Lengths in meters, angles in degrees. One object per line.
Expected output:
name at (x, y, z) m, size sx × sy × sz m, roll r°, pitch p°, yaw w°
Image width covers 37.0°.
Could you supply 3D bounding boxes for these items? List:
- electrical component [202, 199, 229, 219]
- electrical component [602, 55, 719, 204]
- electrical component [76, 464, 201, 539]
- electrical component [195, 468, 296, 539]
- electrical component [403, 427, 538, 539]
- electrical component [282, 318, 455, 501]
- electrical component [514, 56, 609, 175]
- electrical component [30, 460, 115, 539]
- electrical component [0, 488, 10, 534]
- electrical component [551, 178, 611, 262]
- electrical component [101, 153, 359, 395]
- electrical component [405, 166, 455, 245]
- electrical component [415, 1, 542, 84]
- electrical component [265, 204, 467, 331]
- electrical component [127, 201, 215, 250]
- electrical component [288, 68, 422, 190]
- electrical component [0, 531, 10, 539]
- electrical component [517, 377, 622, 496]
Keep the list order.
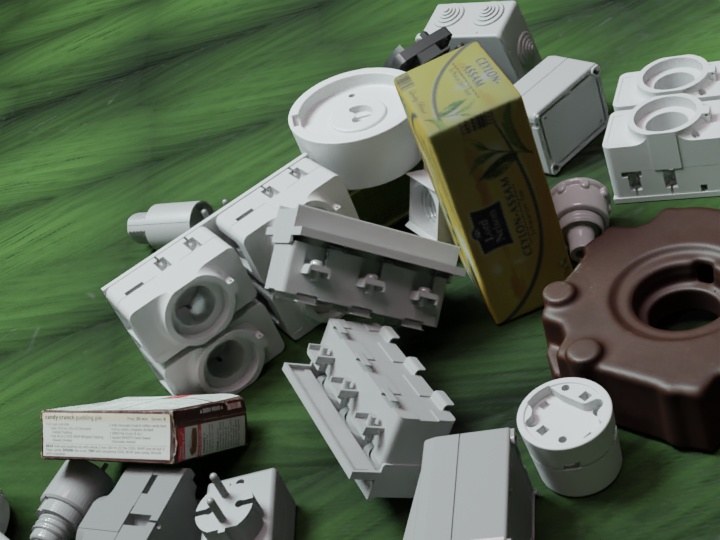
electrical component at (-0.108, -0.026, 0.900) m, size 0.138 × 0.073 × 0.052 m, roll -26°, pitch 35°, yaw -3°
electrical component at (0.284, -0.112, 0.802) m, size 0.186 × 0.060 × 0.105 m, roll -3°, pitch 40°, yaw 26°
electrical component at (-0.141, 0.173, 0.683) m, size 0.056 × 0.050 × 0.089 m, roll -2°, pitch 41°, yaw 28°
electrical component at (-0.075, 0.154, 0.647) m, size 0.047 × 0.075 × 0.083 m, roll -16°, pitch 36°, yaw 11°
electrical component at (0.062, 0.144, 0.595) m, size 0.061 × 0.061 × 0.096 m, roll -11°, pitch 37°, yaw 18°
electrical component at (0.010, 0.085, 0.689) m, size 0.079 × 0.063 × 0.121 m, roll 8°, pitch 24°, yaw -29°
electrical component at (0.162, -0.134, 0.898) m, size 0.096 × 0.061 × 0.061 m, roll -41°, pitch 39°, yaw -22°
electrical component at (-0.201, 0.165, 0.735) m, size 0.040 × 0.040 × 0.078 m, roll 0°, pitch 42°, yaw 30°
electrical component at (-0.299, 0.180, 0.754) m, size 0.108 × 0.060 × 0.108 m, roll -15°, pitch 36°, yaw 12°
electrical component at (0.161, -0.033, 0.785) m, size 0.048 × 0.048 × 0.062 m, roll -11°, pitch 44°, yaw 18°
electrical component at (-0.082, 0.011, 0.810) m, size 0.186 × 0.105 × 0.060 m, roll -36°, pitch 37°, yaw -16°
electrical component at (0.073, -0.053, 0.840) m, size 0.064 × 0.081 × 0.042 m, roll -13°, pitch 30°, yaw -25°
electrical component at (0.112, -0.197, 0.978) m, size 0.100 × 0.099 × 0.048 m, roll 7°, pitch 58°, yaw 36°
electrical component at (0.000, 0.000, 0.746) m, size 0.079 × 0.121 × 0.063 m, roll -175°, pitch 99°, yaw -69°
electrical component at (-0.175, -0.039, 0.983) m, size 0.081 × 0.043 × 0.043 m, roll -2°, pitch 41°, yaw 28°
electrical component at (0.003, -0.107, 0.859) m, size 0.108 × 0.060 × 0.108 m, roll -10°, pitch 38°, yaw 8°
electrical component at (-0.227, 0.203, 0.669) m, size 0.113 × 0.078 × 0.057 m, roll 18°, pitch 55°, yaw 43°
electrical component at (0.124, 0.099, 0.630) m, size 0.055 × 0.047 × 0.055 m, roll -15°, pitch 36°, yaw 12°
